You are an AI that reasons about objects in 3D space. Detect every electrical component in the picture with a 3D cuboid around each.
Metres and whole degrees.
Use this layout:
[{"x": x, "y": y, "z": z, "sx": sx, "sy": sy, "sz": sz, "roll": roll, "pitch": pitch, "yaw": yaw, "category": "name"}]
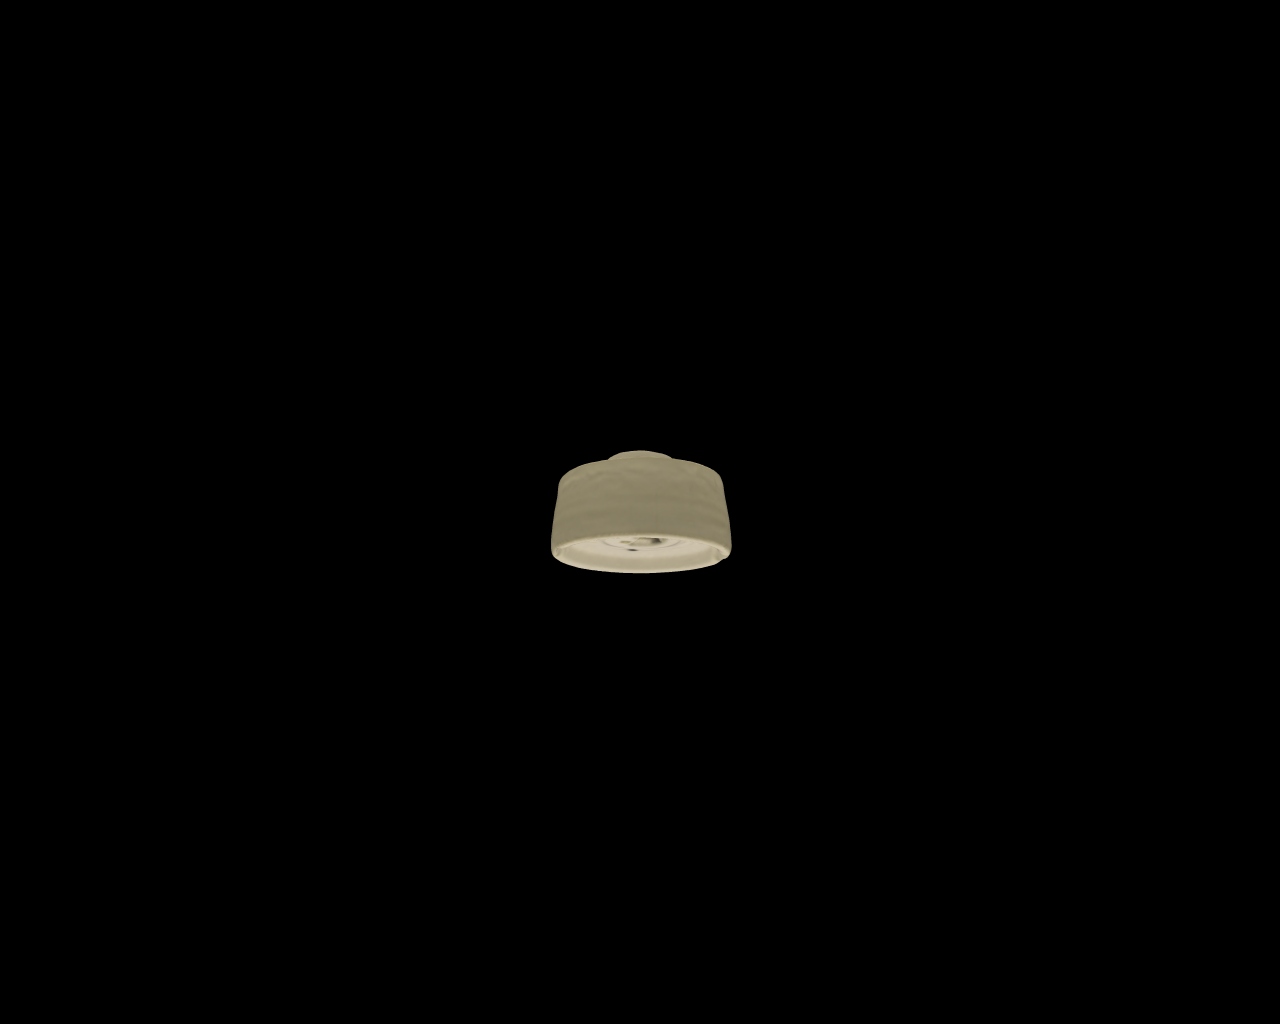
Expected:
[{"x": 0.001, "y": -0.003, "z": 0.650, "sx": 0.108, "sy": 0.060, "sz": 0.108, "roll": 0, "pitch": -14, "yaw": 0, "category": "electrical component"}]
